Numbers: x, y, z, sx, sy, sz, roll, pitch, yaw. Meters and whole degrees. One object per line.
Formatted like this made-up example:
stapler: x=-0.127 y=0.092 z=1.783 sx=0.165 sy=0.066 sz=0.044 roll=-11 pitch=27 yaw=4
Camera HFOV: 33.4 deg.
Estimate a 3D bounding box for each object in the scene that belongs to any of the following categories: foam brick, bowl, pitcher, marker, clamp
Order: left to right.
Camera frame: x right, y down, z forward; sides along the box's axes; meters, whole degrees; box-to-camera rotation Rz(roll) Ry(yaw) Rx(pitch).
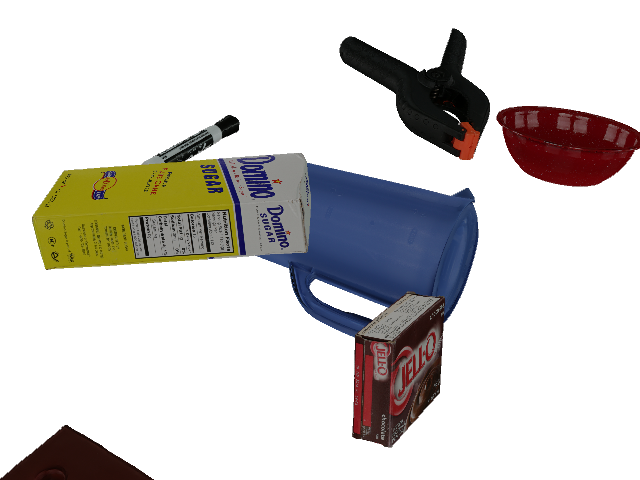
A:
foam brick: x=-0.095 y=0.127 z=0.450 sx=0.078 sy=0.051 sz=0.052 roll=23 pitch=45 yaw=30
marker: x=-0.122 y=-0.091 z=1.027 sx=0.020 sy=0.020 sz=0.120 roll=0 pitch=27 yaw=45
pitcher: x=0.029 y=0.001 z=1.095 sx=0.243 sy=0.145 sz=0.149 roll=17 pitch=23 yaw=21
clamp: x=0.085 y=-0.132 z=0.919 sx=0.120 sy=0.039 sz=0.171 roll=-6 pitch=41 yaw=-7
bowl: x=0.270 y=-0.100 z=1.176 sx=0.162 sy=0.055 sz=0.162 roll=6 pitch=23 yaw=-3

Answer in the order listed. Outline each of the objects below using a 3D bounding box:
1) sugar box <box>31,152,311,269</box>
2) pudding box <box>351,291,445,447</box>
sugar box: x=-0.096 y=-0.022 z=0.724 sx=0.176 sy=0.048 sz=0.093 roll=-7 pitch=24 yaw=3
pudding box: x=0.064 y=0.100 z=0.859 sx=0.039 sy=0.090 sz=0.113 roll=10 pitch=20 yaw=23
